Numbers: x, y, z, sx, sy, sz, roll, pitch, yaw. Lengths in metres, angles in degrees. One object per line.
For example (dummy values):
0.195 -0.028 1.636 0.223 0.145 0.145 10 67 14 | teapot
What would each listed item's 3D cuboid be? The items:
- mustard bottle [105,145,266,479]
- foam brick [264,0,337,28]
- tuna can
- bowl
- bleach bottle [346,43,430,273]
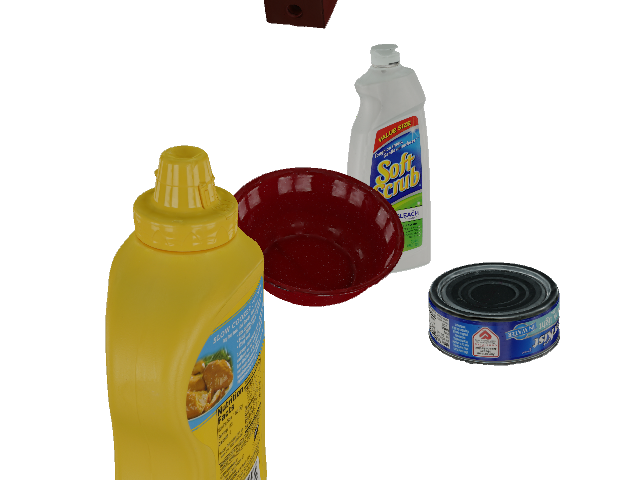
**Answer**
-0.055 0.052 0.450 0.058 0.192 0.096 11 28 18 | mustard bottle
-0.017 -0.219 0.868 0.053 0.051 0.078 8 -38 13 | foam brick
0.113 0.046 0.697 0.086 0.034 0.086 -4 23 2 | tuna can
-0.008 0.007 0.959 0.162 0.055 0.162 5 44 -5 | bowl
0.069 -0.090 1.182 0.102 0.251 0.068 -10 23 -12 | bleach bottle
